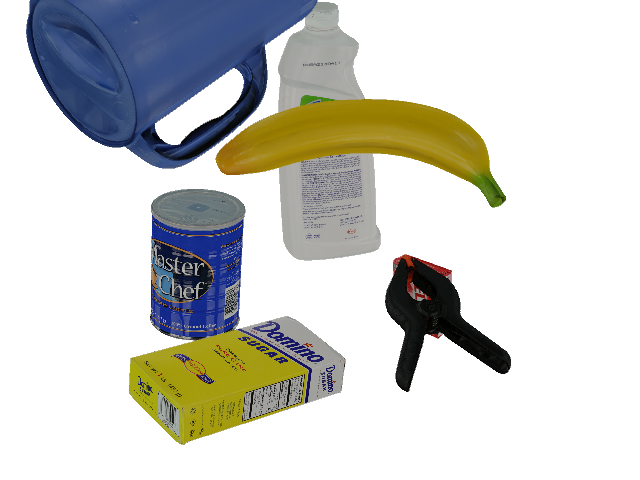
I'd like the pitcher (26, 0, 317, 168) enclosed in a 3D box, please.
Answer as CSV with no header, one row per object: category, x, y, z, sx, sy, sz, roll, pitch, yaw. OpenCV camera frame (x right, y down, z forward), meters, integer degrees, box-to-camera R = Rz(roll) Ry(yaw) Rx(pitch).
pitcher,-0.109,-0.181,0.902,0.145,0.149,0.242,29,51,31

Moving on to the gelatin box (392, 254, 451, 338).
gelatin box,0.127,0.069,1.341,0.073,0.089,0.030,22,36,40

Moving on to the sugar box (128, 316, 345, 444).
sugar box,-0.074,0.122,0.968,0.175,0.048,0.093,-16,34,-35

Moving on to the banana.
banana,0.030,-0.067,0.730,0.198,0.069,0.037,6,-39,1

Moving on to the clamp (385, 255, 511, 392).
clamp,0.125,0.084,1.110,0.120,0.171,0.039,2,-43,-12

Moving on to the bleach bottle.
bleach bottle,0.010,-0.105,1.036,0.102,0.251,0.068,-8,30,-14

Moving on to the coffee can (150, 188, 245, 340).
coffee can,-0.138,0.026,1.191,0.103,0.140,0.103,4,24,-2
